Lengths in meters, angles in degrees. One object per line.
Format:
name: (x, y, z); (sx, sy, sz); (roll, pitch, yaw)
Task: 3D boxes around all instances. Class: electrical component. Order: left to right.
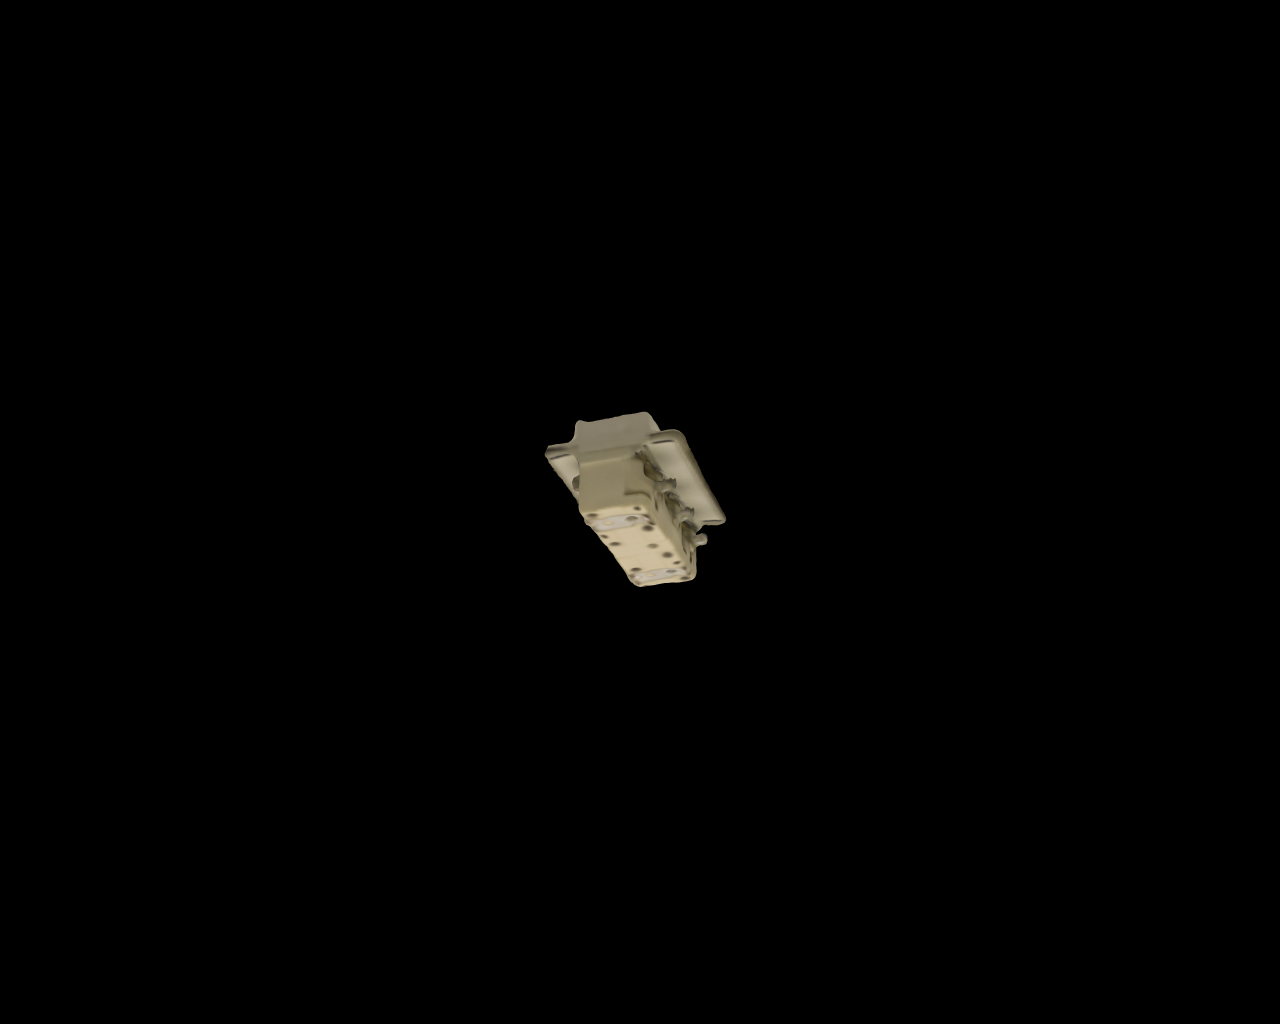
electrical component: (0.001, -0.003, 0.650); (0.079, 0.063, 0.121); (-7, -27, 14)
